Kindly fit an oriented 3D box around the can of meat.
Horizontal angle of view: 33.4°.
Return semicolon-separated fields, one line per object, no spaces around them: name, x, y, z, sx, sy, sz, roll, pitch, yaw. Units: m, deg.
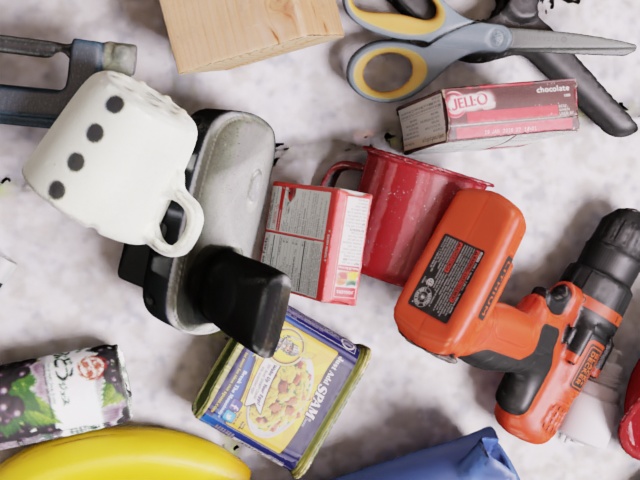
can of meat;-0.028;0.097;0.727;0.084;0.057;0.102;31;87;-8

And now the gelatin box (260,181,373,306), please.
gelatin box;-0.005;0.001;0.708;0.030;0.089;0.073;8;92;-32

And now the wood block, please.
wood block;-0.060;-0.218;0.672;0.091;0.090;0.206;-13;96;19

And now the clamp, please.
clamp;0.146;-0.176;0.751;0.210;0.036;0.164;15;90;-8

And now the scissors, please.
scissors;0.105;-0.121;0.726;0.201;0.016;0.096;19;101;-5

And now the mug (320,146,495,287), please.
mug;0.051;-0.016;0.725;0.117;0.093;0.081;18;95;19

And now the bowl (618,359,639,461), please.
bowl;0.282;0.097;0.759;0.162;0.055;0.162;-7;140;-6

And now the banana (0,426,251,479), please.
banana;-0.148;0.159;0.721;0.197;0.037;0.069;-13;114;-8

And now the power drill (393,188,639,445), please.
power drill;0.143;0.036;0.712;0.187;0.057;0.184;30;86;-44

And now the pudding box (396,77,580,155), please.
pudding box;0.109;-0.081;0.711;0.090;0.113;0.039;-5;90;-11

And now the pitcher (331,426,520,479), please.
pitcher;0.025;0.227;0.717;0.242;0.145;0.149;-14;83;-6

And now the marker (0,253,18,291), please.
marker;-0.241;0.062;0.705;0.020;0.020;0.121;34;87;-11
